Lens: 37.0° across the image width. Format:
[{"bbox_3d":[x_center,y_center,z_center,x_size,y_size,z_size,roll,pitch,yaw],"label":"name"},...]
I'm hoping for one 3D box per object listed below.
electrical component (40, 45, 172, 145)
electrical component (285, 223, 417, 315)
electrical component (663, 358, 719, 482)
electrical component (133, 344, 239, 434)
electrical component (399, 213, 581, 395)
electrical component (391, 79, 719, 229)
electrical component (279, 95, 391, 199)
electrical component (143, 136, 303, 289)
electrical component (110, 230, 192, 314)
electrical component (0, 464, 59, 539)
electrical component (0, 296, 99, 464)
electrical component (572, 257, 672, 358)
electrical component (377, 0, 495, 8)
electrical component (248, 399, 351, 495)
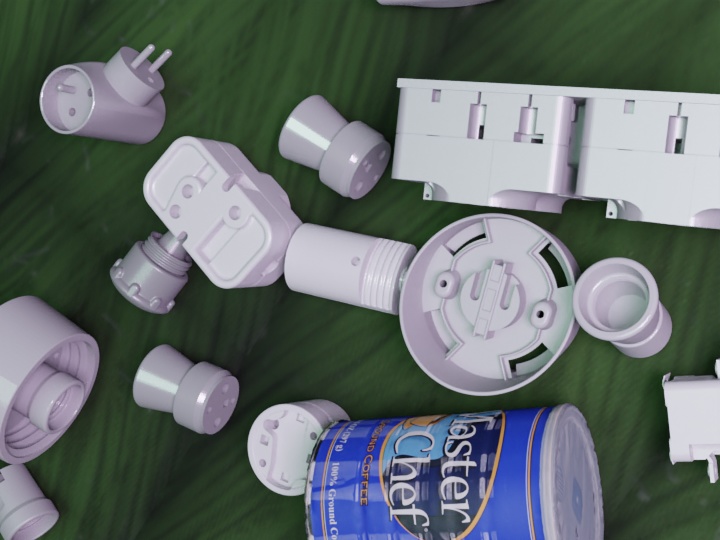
[{"bbox_3d":[-0.155,-0.118,0.702,0.079,0.077,0.043,-40,75,20],"label":"electrical component"},{"bbox_3d":[0.000,0.000,0.653,0.081,0.043,0.043,13,96,23],"label":"electrical component"},{"bbox_3d":[0.195,0.077,0.567,0.064,0.042,0.081,-6,88,26],"label":"electrical component"},{"bbox_3d":[-0.114,0.079,0.705,0.055,0.045,0.045,20,99,22],"label":"electrical component"},{"bbox_3d":[0.077,0.018,0.607,0.099,0.064,0.099,1,92,24],"label":"electrical component"},{"bbox_3d":[0.122,-0.058,0.562,0.186,0.105,0.060,8,94,24],"label":"electrical component"},{"bbox_3d":[-0.015,-0.075,0.657,0.055,0.045,0.045,35,104,20],"label":"electrical component"},{"bbox_3d":[-0.082,-0.036,0.680,0.053,0.059,0.095,-46,73,18],"label":"electrical component"},{"bbox_3d":[-0.131,-0.005,0.713,0.048,0.048,0.062,42,100,18],"label":"electrical component"},{"bbox_3d":[-0.245,0.167,0.770,0.040,0.040,0.046,-47,67,18],"label":"electrical component"},{"bbox_3d":[-0.221,0.079,0.723,0.060,0.108,0.108,27,102,15],"label":"electrical component"},{"bbox_3d":[0.144,0.024,0.575,0.044,0.065,0.044,-9,69,25],"label":"electrical component"},{"bbox_3d":[0.049,-0.196,0.627,0.077,0.043,0.079,3,92,24],"label":"electrical component"},{"bbox_3d":[-0.034,0.108,0.668,0.055,0.047,0.055,1,91,24],"label":"electrical component"}]
